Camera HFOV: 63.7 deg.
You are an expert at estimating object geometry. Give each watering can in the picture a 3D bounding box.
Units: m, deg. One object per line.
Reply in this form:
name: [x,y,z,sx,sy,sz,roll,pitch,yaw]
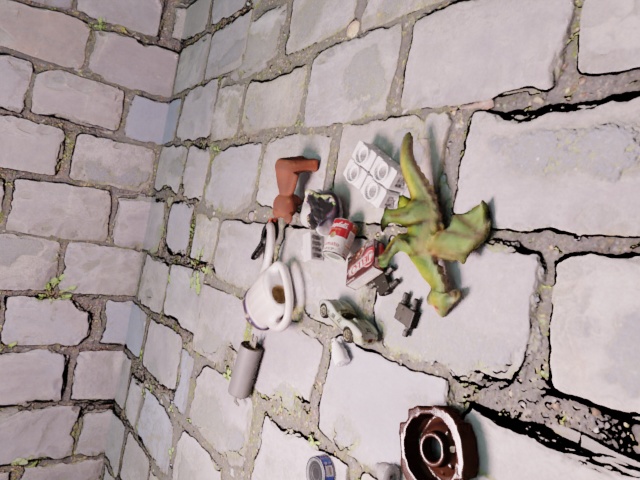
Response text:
watering can: [-0.161,0.135,1.612,0.220,0.104,0.355,-46,47,39]

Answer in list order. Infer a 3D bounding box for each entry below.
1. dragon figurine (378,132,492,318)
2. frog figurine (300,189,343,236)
dragon figurine: [0.256,-0.042,1.117,0.243,0.122,0.411,4,86,37]
frog figurine: [0.004,-0.074,1.468,0.139,0.123,0.158,63,176,12]
